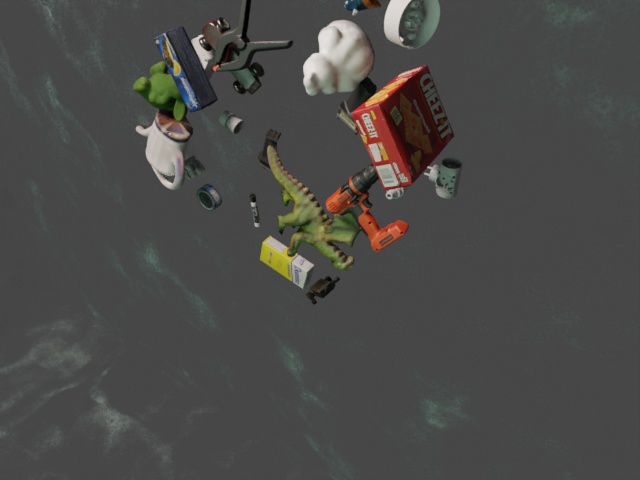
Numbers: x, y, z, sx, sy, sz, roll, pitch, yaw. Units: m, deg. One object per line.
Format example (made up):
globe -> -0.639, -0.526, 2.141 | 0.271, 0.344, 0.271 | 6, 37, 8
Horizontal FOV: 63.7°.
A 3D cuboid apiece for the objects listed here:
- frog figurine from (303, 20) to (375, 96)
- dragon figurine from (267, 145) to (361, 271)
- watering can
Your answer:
frog figurine -> 0.032, -0.361, 1.037 | 0.123, 0.162, 0.134 | 11, 129, 35
dragon figurine -> 0.004, -0.070, 1.388 | 0.242, 0.125, 0.401 | 1, 126, 22
watering can -> -0.492, -0.314, 1.598 | 0.353, 0.104, 0.220 | 54, 132, 29
